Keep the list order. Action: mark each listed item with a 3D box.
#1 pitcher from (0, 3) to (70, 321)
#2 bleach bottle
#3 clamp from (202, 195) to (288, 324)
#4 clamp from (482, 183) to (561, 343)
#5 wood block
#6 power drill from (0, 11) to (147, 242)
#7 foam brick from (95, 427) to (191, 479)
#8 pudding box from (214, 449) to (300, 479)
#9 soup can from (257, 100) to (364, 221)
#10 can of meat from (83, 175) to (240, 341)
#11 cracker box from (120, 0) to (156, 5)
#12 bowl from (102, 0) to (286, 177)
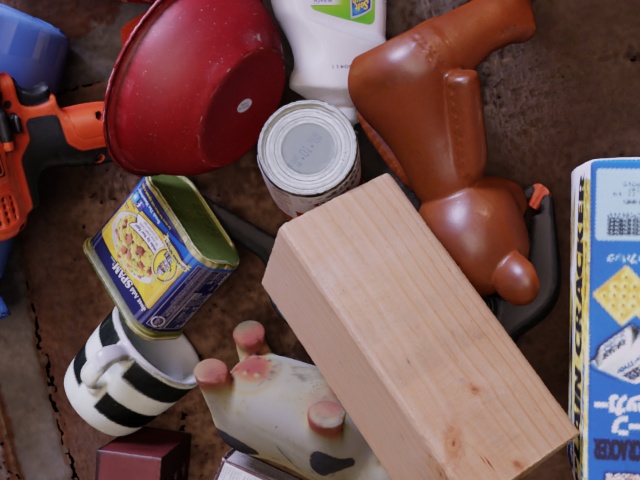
[{"bbox_3d":[-0.290,-0.064,0.814,0.149,0.145,0.243,19,92,-35],"label":"pitcher"},{"bbox_3d":[-0.003,-0.201,0.777,0.102,0.068,0.251,-5,92,-16],"label":"bleach bottle"},{"bbox_3d":[-0.005,0.001,0.798,0.120,0.039,0.171,-40,75,14],"label":"clamp"},{"bbox_3d":[0.104,0.050,0.785,0.165,0.036,0.210,23,94,15],"label":"clamp"},{"bbox_3d":[0.058,0.073,0.690,0.090,0.091,0.206,-27,71,-24],"label":"wood block"},{"bbox_3d":[-0.188,-0.108,0.759,0.187,0.057,0.184,-21,117,-29],"label":"power drill"},{"bbox_3d":[-0.134,0.179,0.815,0.051,0.078,0.053,5,94,9],"label":"foam brick"},{"bbox_3d":[-0.038,0.225,0.818,0.113,0.039,0.090,24,94,7],"label":"pudding box"},{"bbox_3d":[-0.005,-0.049,0.736,0.068,0.102,0.068,-1,78,4],"label":"soup can"},{"bbox_3d":[-0.117,0.010,0.797,0.084,0.057,0.102,-47,64,23],"label":"can of meat"},{"bbox_3d":[-0.153,-0.261,0.769,0.214,0.072,0.164,17,96,36],"label":"cracker box"},{"bbox_3d":[-0.073,-0.103,0.738,0.055,0.162,0.162,33,97,22],"label":"bowl"}]
